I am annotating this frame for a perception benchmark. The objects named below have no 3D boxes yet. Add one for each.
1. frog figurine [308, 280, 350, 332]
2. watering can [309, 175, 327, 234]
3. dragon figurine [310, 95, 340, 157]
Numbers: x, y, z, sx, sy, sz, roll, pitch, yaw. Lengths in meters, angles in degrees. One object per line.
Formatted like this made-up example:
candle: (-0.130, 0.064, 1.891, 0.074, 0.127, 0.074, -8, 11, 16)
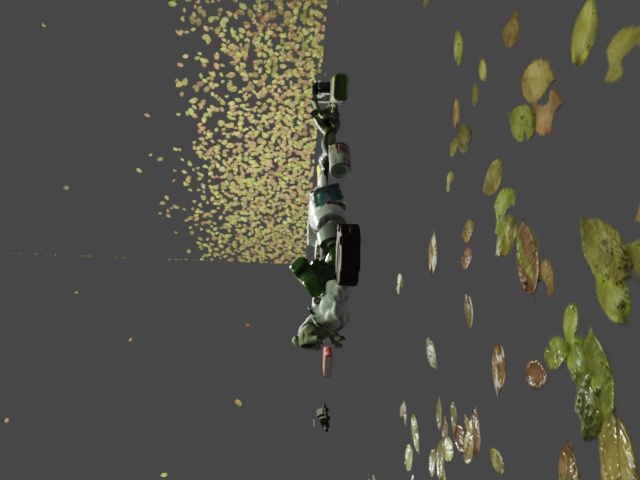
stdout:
frog figurine: (0.051, 0.179, 1.491, 0.158, 0.122, 0.138, -50, 1, 9)
watering can: (0.006, -0.106, 2.112, 0.219, 0.104, 0.356, 96, 176, -50)
dragon figurine: (0.043, -0.436, 2.096, 0.238, 0.122, 0.420, 66, -158, -56)
